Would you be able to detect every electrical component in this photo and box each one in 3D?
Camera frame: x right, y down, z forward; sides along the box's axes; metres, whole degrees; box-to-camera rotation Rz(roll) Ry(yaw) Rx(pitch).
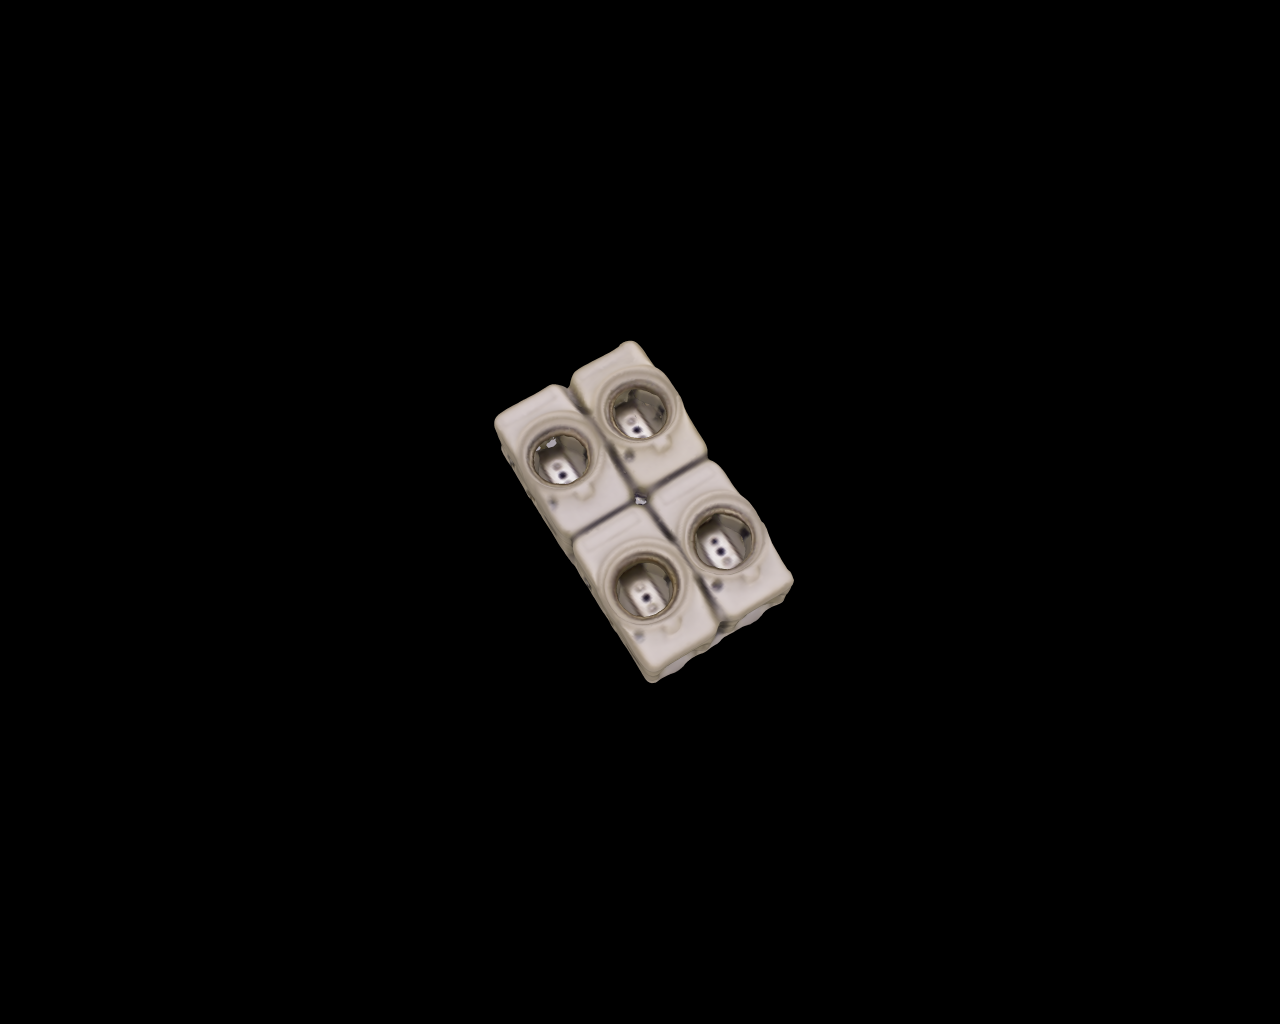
[{"bbox_3d":[0.001,-0.003,0.650,0.105,0.186,0.060,-30,-15,-9],"label":"electrical component"}]
